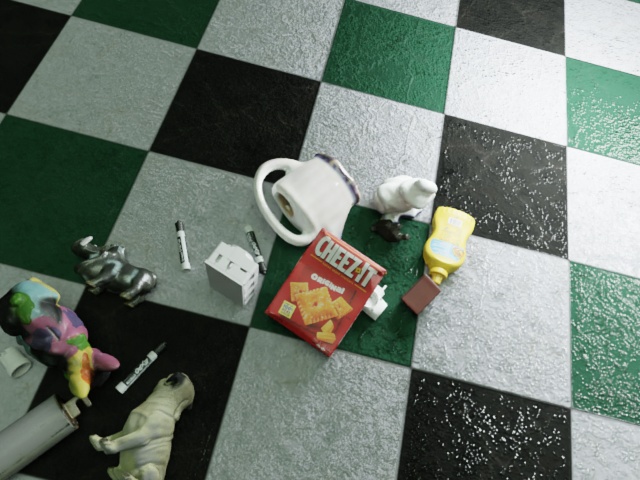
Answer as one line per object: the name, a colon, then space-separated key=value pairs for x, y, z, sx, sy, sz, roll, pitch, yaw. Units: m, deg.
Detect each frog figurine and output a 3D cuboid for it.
frog figurine: x=0.198 y=-0.112 z=1.198 sx=0.137 sy=0.156 sz=0.125 roll=-3 pitch=64 yaw=-10

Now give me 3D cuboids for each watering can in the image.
watering can: x=0.004 y=-0.059 z=1.182 sx=0.227 sy=0.102 sz=0.348 roll=-39 pitch=87 yaw=-21
